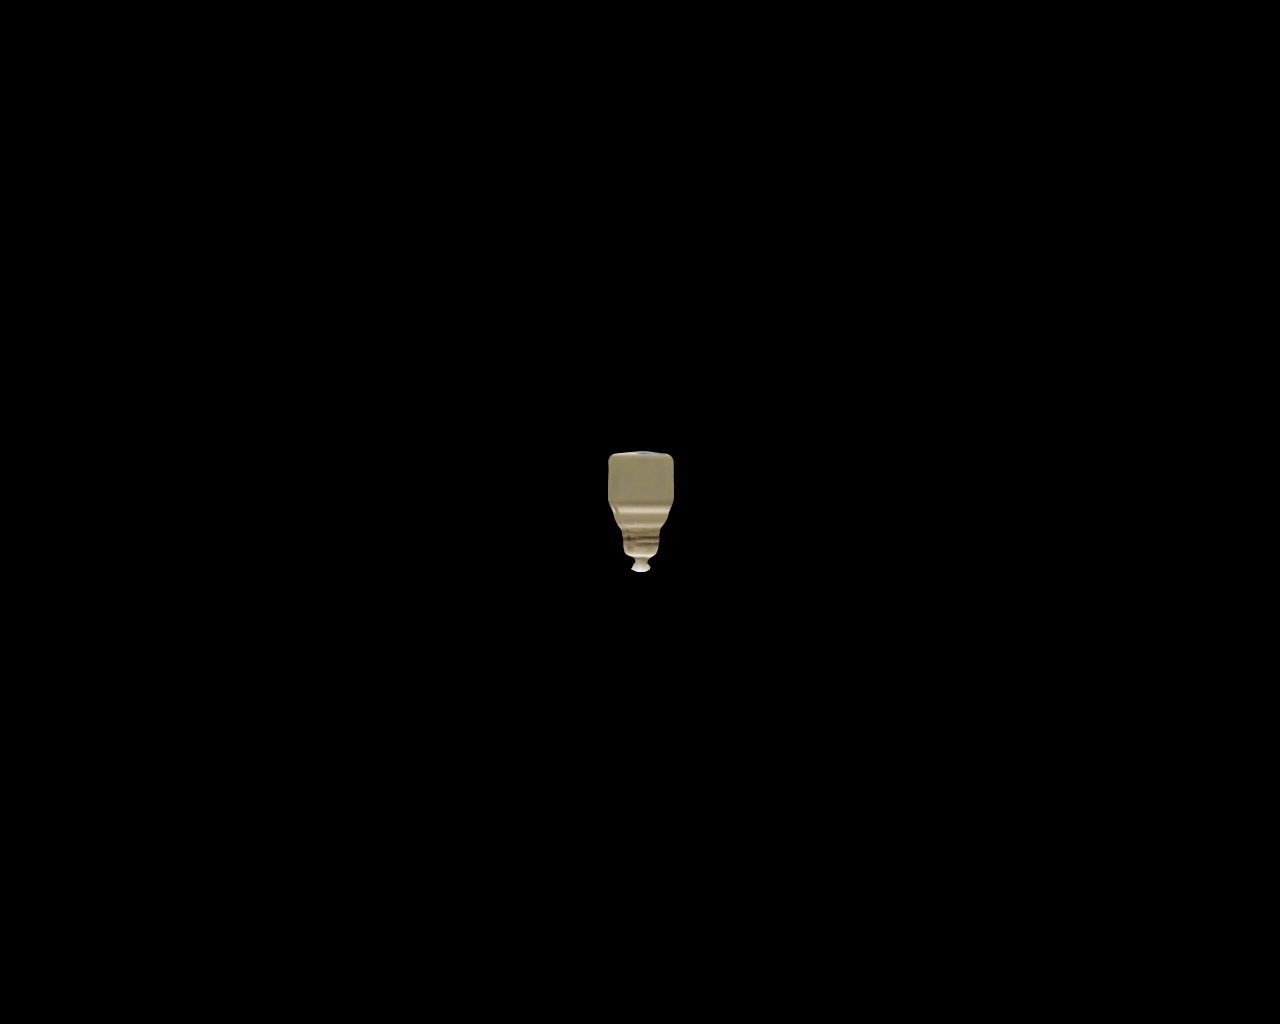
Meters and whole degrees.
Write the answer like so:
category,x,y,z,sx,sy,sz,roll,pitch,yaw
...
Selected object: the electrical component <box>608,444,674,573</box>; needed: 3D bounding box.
category,x,y,z,sx,sy,sz,roll,pitch,yaw
electrical component,0.001,-0.003,0.650,0.040,0.078,0.040,0,0,0
